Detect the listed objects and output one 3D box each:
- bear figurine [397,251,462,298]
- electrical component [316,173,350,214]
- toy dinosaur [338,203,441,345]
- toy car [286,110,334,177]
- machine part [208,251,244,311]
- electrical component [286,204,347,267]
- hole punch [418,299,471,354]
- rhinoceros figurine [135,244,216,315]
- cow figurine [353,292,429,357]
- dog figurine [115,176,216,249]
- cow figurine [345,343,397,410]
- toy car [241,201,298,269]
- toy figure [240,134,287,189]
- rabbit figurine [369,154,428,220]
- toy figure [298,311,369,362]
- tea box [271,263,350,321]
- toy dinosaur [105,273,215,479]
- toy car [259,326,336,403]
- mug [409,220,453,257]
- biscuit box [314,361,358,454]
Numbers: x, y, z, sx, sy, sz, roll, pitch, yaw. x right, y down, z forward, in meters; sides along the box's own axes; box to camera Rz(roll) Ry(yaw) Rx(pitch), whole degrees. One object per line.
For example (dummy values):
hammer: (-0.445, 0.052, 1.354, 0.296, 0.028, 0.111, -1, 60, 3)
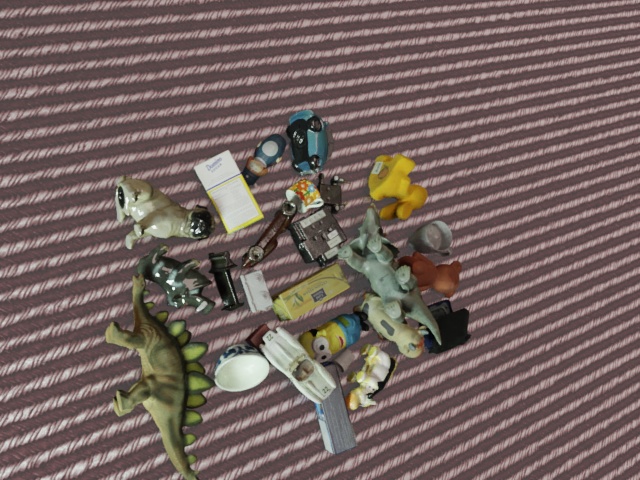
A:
bear figurine: (0.292, 0.105, 1.396, 0.196, 0.132, 0.120, 13, 104, -16)
electrical component: (0.032, -0.119, 1.373, 0.078, 0.045, 0.102, 11, 76, -22)
toy dinosaur: (0.171, 0.098, 1.262, 0.131, 0.192, 0.405, -38, 61, 14)
toy car: (-0.013, -0.243, 1.351, 0.103, 0.109, 0.161, -9, 92, -41)
machine part: (-0.213, 0.093, 1.219, 0.039, 0.084, 0.138, -22, 101, -49)
electrical component: (-0.003, -0.004, 1.329, 0.115, 0.058, 0.134, -28, 91, -23)
hole punch: (0.321, 0.225, 1.411, 0.142, 0.092, 0.115, -16, 116, -27)
rhinoceros figurine: (-0.308, 0.090, 1.176, 0.190, 0.073, 0.112, 36, 67, -12)
cow figurine: (0.184, 0.210, 1.325, 0.195, 0.127, 0.085, 47, 70, -5)
dog figurine: (-0.340, -0.073, 1.194, 0.190, 0.121, 0.172, -12, 87, -38)
cow figurine: (0.122, 0.345, 1.307, 0.098, 0.068, 0.167, 35, 70, -19)
toy car: (-0.116, -0.009, 1.265, 0.053, 0.089, 0.202, 37, 67, -9)
toy figure: (-0.143, -0.194, 1.312, 0.064, 0.057, 0.154, 26, 67, 25)
rabbit figurine: (0.219, -0.128, 1.419, 0.173, 0.122, 0.162, 28, 72, -35)
toy figure: (0.032, 0.230, 1.285, 0.180, 0.089, 0.082, -26, 93, -33)
tea box: (-0.026, 0.124, 1.272, 0.170, 0.098, 0.068, -28, 91, -23)
toy dinosaur: (-0.324, 0.298, 1.113, 0.198, 0.105, 0.471, -8, 88, -27)
toy car: (-0.049, 0.276, 1.189, 0.073, 0.056, 0.201, -45, 100, -9)
mug: (0.294, 0.003, 1.423, 0.109, 0.107, 0.081, 37, 69, -16)
biscuit box: (0.026, 0.389, 1.260, 0.063, 0.059, 0.202, -12, 85, -22)
